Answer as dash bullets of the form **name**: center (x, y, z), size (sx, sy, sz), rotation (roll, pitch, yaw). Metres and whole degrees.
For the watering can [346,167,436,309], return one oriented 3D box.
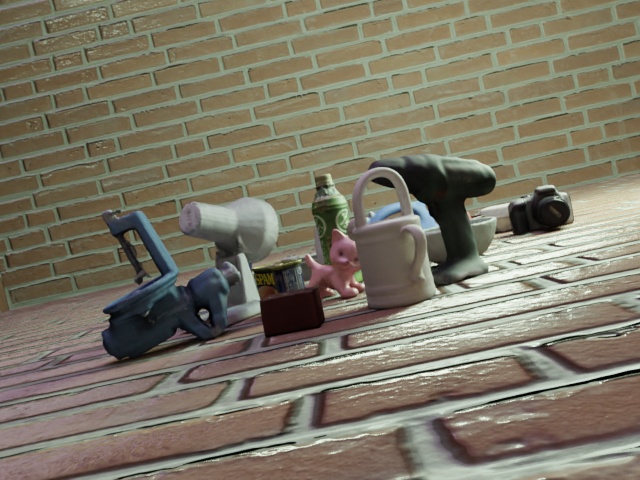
- **watering can**: center (0.092, -0.006, 0.825), size (0.172, 0.194, 0.101), rotation (-10, 4, 44)

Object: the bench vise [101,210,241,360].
- **bench vise**: center (-0.236, 0.051, 0.863), size (0.208, 0.220, 0.121), rotation (-14, 3, -34)

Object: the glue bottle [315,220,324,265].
- **glue bottle**: center (0.011, 0.004, 1.246), size (0.037, 0.173, 0.078), rotation (-12, 3, 16)

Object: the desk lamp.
- **desk lamp**: center (-0.161, 0.032, 1.012), size (0.117, 0.213, 0.204), rotation (-11, 3, 35)

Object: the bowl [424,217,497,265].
- **bowl**: center (0.256, 0.008, 1.086), size (0.167, 0.075, 0.167), rotation (-12, 2, 1)

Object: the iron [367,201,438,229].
- **iron**: center (0.197, -0.033, 1.552), size (0.259, 0.141, 0.118), rotation (-13, 3, -17)

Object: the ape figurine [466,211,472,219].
- **ape figurine**: center (0.310, -0.018, 1.214), size (0.076, 0.092, 0.077), rotation (-15, 3, -41)

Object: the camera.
- **camera**: center (0.514, -0.073, 1.326), size (0.143, 0.101, 0.137), rotation (-12, 3, 13)

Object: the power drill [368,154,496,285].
- **power drill**: center (0.192, -0.039, 0.911), size (0.230, 0.208, 0.075), rotation (-14, 3, -28)

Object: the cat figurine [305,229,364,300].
- **cat figurine**: center (0.031, 0.040, 0.986), size (0.127, 0.118, 0.067), rotation (-11, 3, 26)

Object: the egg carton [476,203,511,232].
- **egg carton**: center (0.492, -0.060, 1.516), size (0.149, 0.069, 0.107), rotation (-11, 3, 37)

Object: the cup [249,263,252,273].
- **cup**: center (-0.216, 0.085, 1.482), size (0.091, 0.095, 0.118), rotation (-12, 3, 10)
